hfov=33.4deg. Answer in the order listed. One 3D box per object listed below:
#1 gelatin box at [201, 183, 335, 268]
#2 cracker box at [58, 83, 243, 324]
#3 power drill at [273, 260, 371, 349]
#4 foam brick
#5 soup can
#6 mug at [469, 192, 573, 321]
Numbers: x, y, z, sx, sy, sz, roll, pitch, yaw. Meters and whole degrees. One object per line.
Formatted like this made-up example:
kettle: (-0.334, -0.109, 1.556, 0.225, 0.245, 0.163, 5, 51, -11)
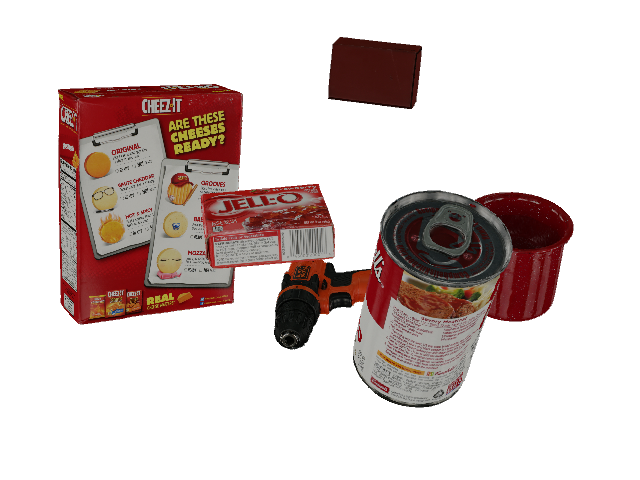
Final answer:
gelatin box: (-0.039, -0.012, 0.756, 0.089, 0.030, 0.073, -5, 26, -7)
cracker box: (-0.164, -0.038, 1.020, 0.163, 0.214, 0.072, -7, 19, -31)
power drill: (0.043, 0.069, 1.235, 0.188, 0.057, 0.184, 1, 27, 6)
foam brick: (0.049, -0.151, 0.961, 0.078, 0.051, 0.053, 8, 18, 8)
soup can: (0.057, 0.033, 0.572, 0.068, 0.102, 0.068, 5, 44, -5)
mug: (0.167, 0.009, 0.937, 0.093, 0.081, 0.117, 1, 35, -1)
